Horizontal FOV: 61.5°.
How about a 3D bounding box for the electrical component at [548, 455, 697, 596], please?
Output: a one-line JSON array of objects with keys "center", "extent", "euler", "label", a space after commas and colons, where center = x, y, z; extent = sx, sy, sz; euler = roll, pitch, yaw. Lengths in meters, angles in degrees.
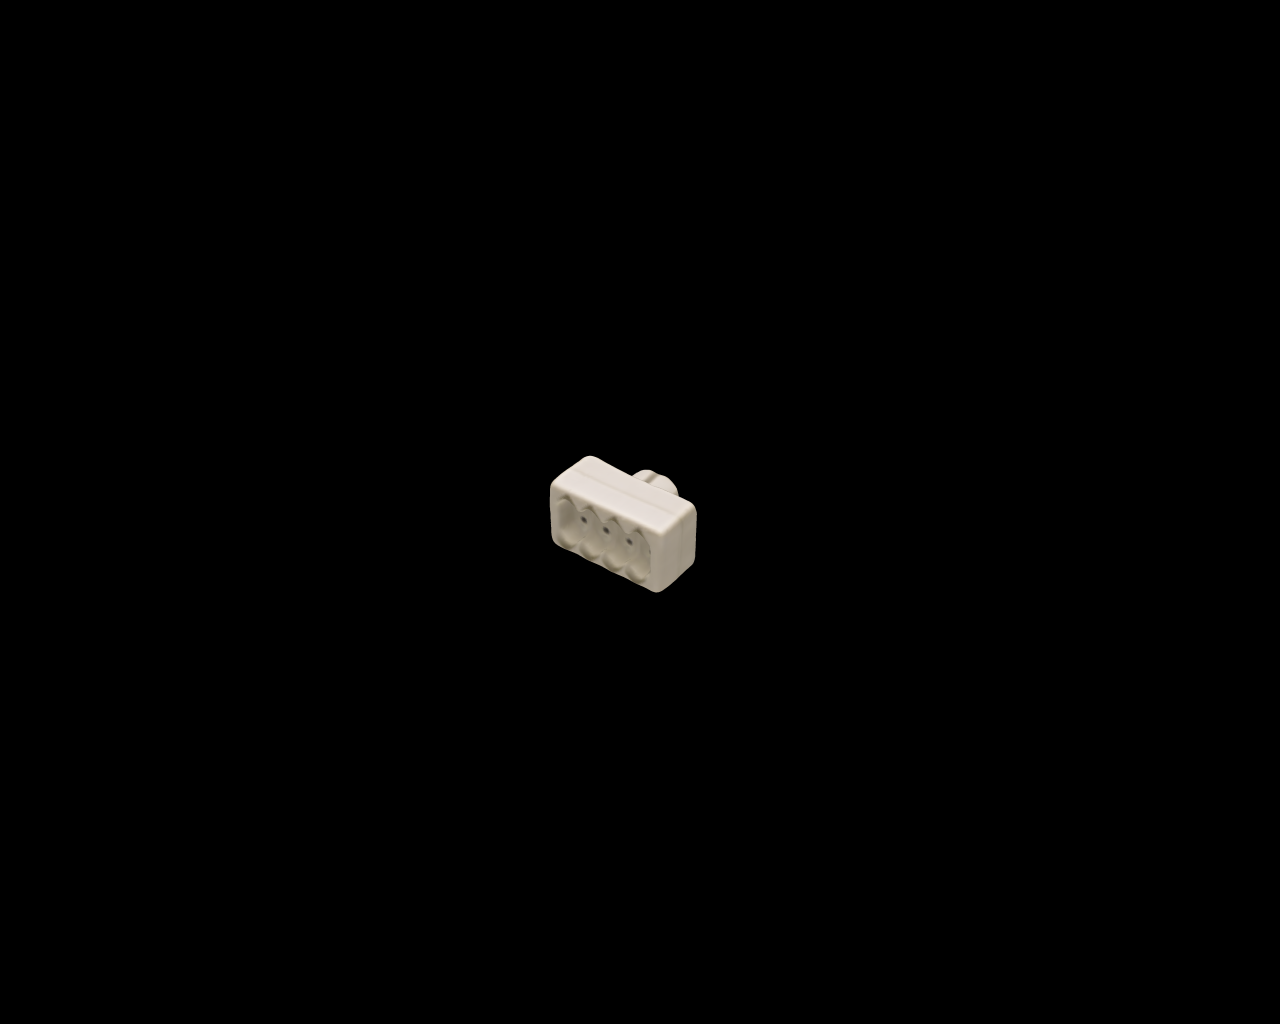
[{"center": [0.001, -0.003, 0.650], "extent": [0.083, 0.047, 0.076], "euler": [26, 46, 28], "label": "electrical component"}]
